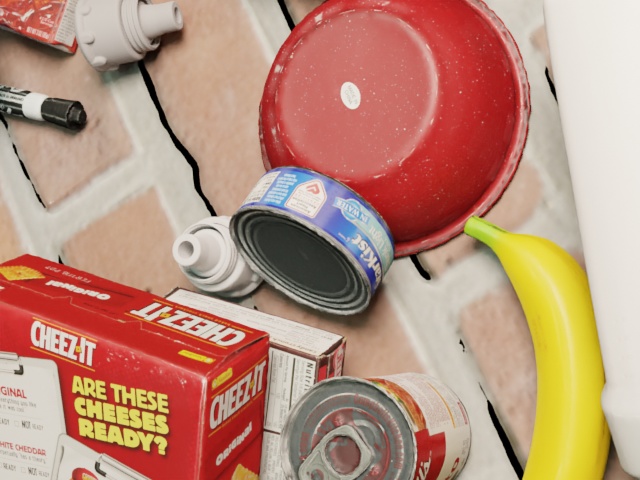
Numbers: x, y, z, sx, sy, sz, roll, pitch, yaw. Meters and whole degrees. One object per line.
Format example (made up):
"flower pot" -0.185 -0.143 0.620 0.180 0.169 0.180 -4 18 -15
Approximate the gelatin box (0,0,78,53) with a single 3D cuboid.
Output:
"gelatin box" -0.189 -0.170 0.692 0.089 0.030 0.073 22 94 23

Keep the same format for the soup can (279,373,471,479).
"soup can" 0.031 0.101 0.534 0.069 0.102 0.068 -2 84 23

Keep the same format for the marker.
"marker" -0.203 -0.092 0.697 0.121 0.020 0.020 15 91 24

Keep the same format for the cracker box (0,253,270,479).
"cracker box" -0.118 0.131 0.577 0.164 0.072 0.214 16 113 23

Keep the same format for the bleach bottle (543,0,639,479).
"bleach bottle" 0.158 0.007 0.502 0.068 0.102 0.251 -7 89 31

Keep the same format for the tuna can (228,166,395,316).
"tuna can" -0.004 0.001 0.567 0.086 0.086 0.033 21 60 23

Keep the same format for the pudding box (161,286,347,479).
"pudding box" -0.045 0.084 0.591 0.114 0.039 0.090 14 110 22

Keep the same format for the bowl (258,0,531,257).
"bowl" 0.028 -0.073 0.578 0.162 0.055 0.162 -2 84 23

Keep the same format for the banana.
"banana" 0.115 0.082 0.539 0.070 0.037 0.198 -9 80 40
